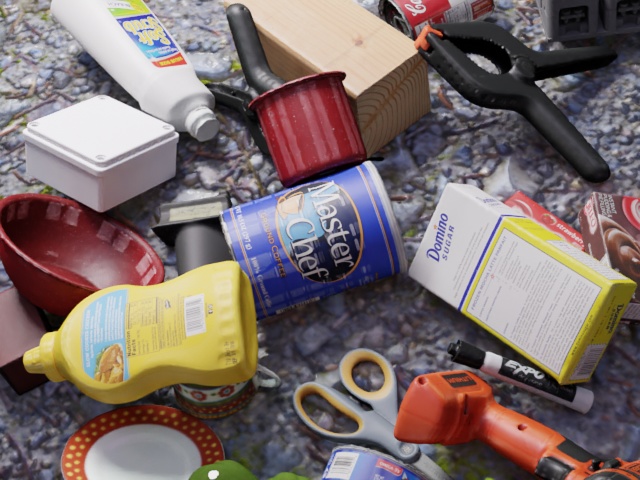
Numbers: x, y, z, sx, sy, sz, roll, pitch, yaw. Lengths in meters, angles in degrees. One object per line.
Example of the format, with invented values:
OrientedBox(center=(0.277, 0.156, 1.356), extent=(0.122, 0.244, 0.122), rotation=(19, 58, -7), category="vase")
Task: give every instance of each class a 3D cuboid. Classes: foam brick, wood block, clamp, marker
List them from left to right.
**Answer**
OrientedBox(center=(-0.265, 0.087, 0.949), extent=(0.051, 0.053, 0.078), rotation=(-28, 55, -9), category="foam brick")
OrientedBox(center=(-0.057, -0.148, 1.047), extent=(0.039, 0.120, 0.172), rotation=(-25, 55, -31), category="clamp")
OrientedBox(center=(0.006, -0.186, 1.072), extent=(0.090, 0.090, 0.206), rotation=(-37, 56, -17), category="wood block")
OrientedBox(center=(0.157, 0.107, 0.840), extent=(0.121, 0.020, 0.020), rotation=(22, 58, -4), category="marker")
OrientedBox(center=(0.191, -0.158, 1.002), extent=(0.210, 0.036, 0.164), rotation=(26, 54, -6), category="clamp")

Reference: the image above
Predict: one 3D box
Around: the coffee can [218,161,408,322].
OrientedBox(center=(-0.006, 0.001, 0.929), extent=(0.140, 0.103, 0.103), rotation=(-19, 53, -2), category="coffee can")

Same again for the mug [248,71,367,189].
OrientedBox(center=(-0.005, -0.096, 0.964), extent=(0.093, 0.117, 0.081), rotation=(-20, 86, 13), category="mug")

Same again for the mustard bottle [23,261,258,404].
OrientedBox(center=(-0.148, 0.081, 0.856), extent=(0.192, 0.058, 0.096), rotation=(-12, 63, 11), category="mustard bottle")

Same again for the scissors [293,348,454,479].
OrientedBox(center=(0.073, 0.151, 0.857), extent=(0.202, 0.016, 0.096), rotation=(21, 61, 24), category="scissors")

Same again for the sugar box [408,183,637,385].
OrientedBox(center=(0.159, 0.032, 0.869), extent=(0.048, 0.093, 0.176), rotation=(4, 26, -45), category="sugar box")

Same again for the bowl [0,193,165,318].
OrientedBox(center=(-0.223, 0.023, 0.955), extent=(0.162, 0.161, 0.055), rotation=(41, 113, 32), category="bowl")

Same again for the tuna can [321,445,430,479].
OrientedBox(center=(0.042, 0.188, 0.792), extent=(0.086, 0.086, 0.033), rotation=(15, 60, 21), category="tuna can")

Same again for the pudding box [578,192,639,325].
OrientedBox(center=(0.269, 0.017, 0.884), extent=(0.090, 0.039, 0.113), rotation=(6, 56, -11), category="pudding box")

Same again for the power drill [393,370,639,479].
OrientedBox(center=(0.148, 0.157, 0.753), extent=(0.188, 0.184, 0.057), rotation=(26, 98, 31), category="power drill")

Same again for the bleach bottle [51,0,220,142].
OrientedBox(center=(-0.180, -0.188, 1.116), extent=(0.102, 0.068, 0.251), rotation=(-2, 41, -50), category="bleach bottle")

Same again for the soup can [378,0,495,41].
OrientedBox(center=(0.121, -0.240, 1.103), extent=(0.102, 0.068, 0.068), rotation=(-29, 54, -11), category="soup can")

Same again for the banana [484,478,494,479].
OrientedBox(center=(0.061, 0.243, 0.745), extent=(0.037, 0.069, 0.197), rotation=(20, 40, 35), category="banana")

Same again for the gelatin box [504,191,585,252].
OrientedBox(center=(0.180, 0.007, 0.932), extent=(0.073, 0.030, 0.089), rotation=(-37, 56, -17), category="gelatin box")
